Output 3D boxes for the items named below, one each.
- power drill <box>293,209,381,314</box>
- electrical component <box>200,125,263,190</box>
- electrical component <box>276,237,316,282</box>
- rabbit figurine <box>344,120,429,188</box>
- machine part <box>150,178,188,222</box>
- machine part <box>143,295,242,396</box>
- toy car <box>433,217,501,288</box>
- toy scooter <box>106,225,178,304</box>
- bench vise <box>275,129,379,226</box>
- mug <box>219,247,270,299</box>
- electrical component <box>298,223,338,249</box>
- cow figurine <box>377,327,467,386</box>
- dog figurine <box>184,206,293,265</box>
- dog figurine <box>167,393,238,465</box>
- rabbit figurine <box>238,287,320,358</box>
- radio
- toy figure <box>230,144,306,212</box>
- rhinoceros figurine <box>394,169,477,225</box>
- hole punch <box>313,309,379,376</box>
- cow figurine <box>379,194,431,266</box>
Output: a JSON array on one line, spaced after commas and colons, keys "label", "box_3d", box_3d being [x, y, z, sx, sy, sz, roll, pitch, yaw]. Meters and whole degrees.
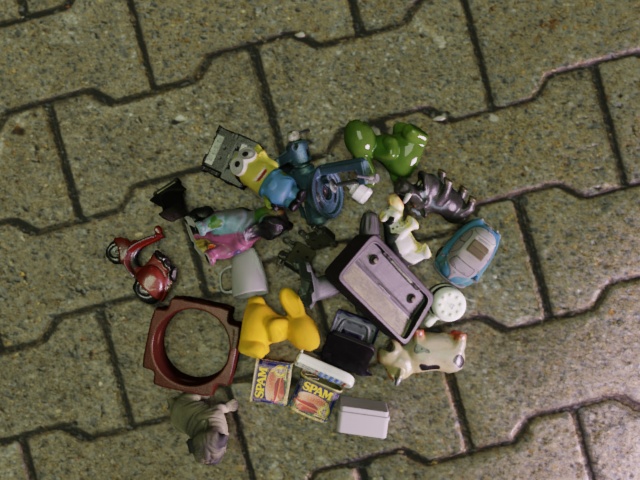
[{"label": "power drill", "box_3d": [0.047, 0.058, 1.181, 0.207, 0.086, 0.231, -10, 96, -30]}, {"label": "electrical component", "box_3d": [-0.190, -0.180, 1.223, 0.134, 0.058, 0.115, 26, 92, 1]}, {"label": "electrical component", "box_3d": [-0.054, 0.049, 1.225, 0.102, 0.045, 0.078, 26, 62, -1]}, {"label": "rabbit figurine", "box_3d": [0.126, -0.202, 1.189, 0.170, 0.121, 0.159, 17, 111, -12]}, {"label": "machine part", "box_3d": [-0.335, -0.087, 1.199, 0.084, 0.139, 0.039, -30, 128, -3]}, {"label": "machine part", "box_3d": [-0.280, 0.233, 1.206, 0.201, 0.087, 0.201, 11, 88, 1]}, {"label": "toy car", "box_3d": [0.335, 0.029, 1.185, 0.109, 0.103, 0.161, 41, 92, 1]}, {"label": "toy scooter", "box_3d": [-0.387, 0.046, 1.218, 0.135, 0.075, 0.184, -41, 84, 0]}, {"label": "bench vise", "box_3d": [0.015, -0.142, 1.164, 0.241, 0.129, 0.223, -5, 98, 36]}, {"label": "mug", "box_3d": [-0.173, 0.075, 1.213, 0.110, 0.080, 0.107, -11, 75, 9]}, {"label": "electrical component", "box_3d": [-0.002, -0.004, 1.214, 0.063, 0.094, 0.021, -24, 49, 28]}, {"label": "cow figurine", "box_3d": [0.224, 0.258, 1.196, 0.195, 0.085, 0.127, 3, 84, 0]}, {"label": "dog figurine", "box_3d": [-0.172, -0.035, 1.192, 0.219, 0.192, 0.108, -20, 113, -21]}, {"label": "dog figurine", "box_3d": [-0.270, 0.397, 1.151, 0.172, 0.190, 0.121, 6, 89, 3]}, {"label": "rabbit figurine", "box_3d": [-0.082, 0.191, 1.192, 0.173, 0.121, 0.162, 10, 72, 7]}, {"label": "radio", "box_3d": [0.131, 0.100, 1.141, 0.229, 0.073, 0.131, 45, 73, -22]}, {"label": "toy figure", "box_3d": [-0.114, -0.123, 1.139, 0.180, 0.089, 0.082, 35, 60, 7]}, {"label": "rhinoceros figurine", "box_3d": [0.252, -0.096, 1.184, 0.190, 0.073, 0.112, 22, 117, -23]}, {"label": "hole punch", "box_3d": [0.068, 0.228, 1.202, 0.142, 0.092, 0.115, 19, 130, 1]}, {"label": "cow figurine", "box_3d": [0.175, -0.016, 1.208, 0.098, 0.068, 0.167, -28, 89, 6]}]
